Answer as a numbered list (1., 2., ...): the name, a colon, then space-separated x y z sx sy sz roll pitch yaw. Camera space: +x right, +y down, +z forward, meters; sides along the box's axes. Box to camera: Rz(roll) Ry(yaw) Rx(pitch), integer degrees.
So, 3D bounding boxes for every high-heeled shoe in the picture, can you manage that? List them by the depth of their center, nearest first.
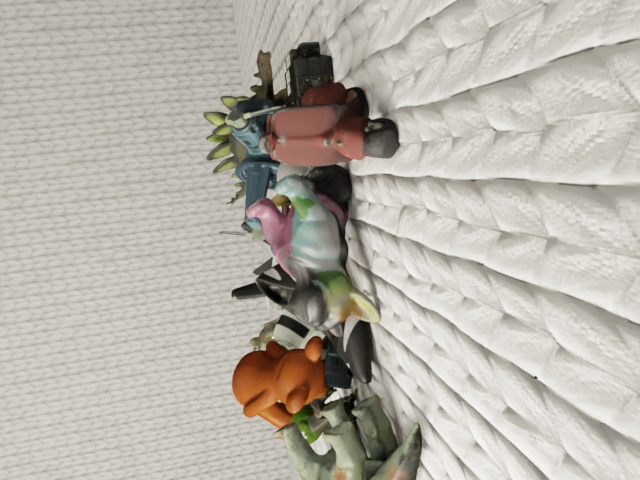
1. high-heeled shoe: -0.014 0.115 0.792 0.249 0.145 0.086 -108 13 -53

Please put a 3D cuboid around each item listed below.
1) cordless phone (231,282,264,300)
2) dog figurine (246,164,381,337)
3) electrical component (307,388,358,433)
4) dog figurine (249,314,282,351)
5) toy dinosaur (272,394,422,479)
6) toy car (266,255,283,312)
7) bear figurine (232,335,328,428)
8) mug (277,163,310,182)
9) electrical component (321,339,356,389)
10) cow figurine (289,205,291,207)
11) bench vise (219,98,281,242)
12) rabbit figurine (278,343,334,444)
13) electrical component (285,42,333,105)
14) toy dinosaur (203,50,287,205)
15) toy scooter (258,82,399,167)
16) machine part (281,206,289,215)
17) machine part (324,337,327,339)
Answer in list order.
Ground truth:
1. cordless phone: -0.095 0.101 1.124 0.147 0.184 0.088 -138 37 -76
2. dog figurine: 0.009 0.016 0.717 0.108 0.191 0.219 -28 93 39
3. electrical component: 0.022 0.274 0.867 0.078 0.102 0.045 -47 48 31
4. dog figurine: -0.060 0.253 1.121 0.191 0.172 0.121 -101 -3 -65
5. toy dinosaur: 0.052 0.308 0.682 0.192 0.131 0.405 62 160 4
6. toy car: -0.056 0.048 1.001 0.056 0.073 0.201 -91 11 -65
7. bear figurine: -0.041 0.209 0.794 0.196 0.132 0.120 -18 48 46
8. mug: -0.014 -0.101 0.856 0.107 0.081 0.109 -134 42 -56
9. electrical component: 0.029 0.196 0.844 0.119 0.048 0.074 135 144 -81
10. cow figurine: -0.004 -0.002 0.870 0.167 0.068 0.098 -112 11 -67
11. bench vise: -0.106 -0.121 0.956 0.223 0.129 0.240 65 -151 -73
12. rabbit figurine: -0.036 0.281 0.955 0.159 0.121 0.170 119 159 -47
13. electrical component: -0.016 -0.223 0.806 0.115 0.058 0.134 -150 53 -75
14. toy dinosaur: -0.142 -0.207 1.136 0.470 0.199 0.105 102 161 -58
15. toy scooter: -0.004 -0.122 0.583 0.184 0.135 0.075 -114 17 -62
16. machine part: -0.050 -0.066 1.127 0.179 0.056 0.179 172 89 -80
17. machine part: 0.003 0.130 1.030 0.084 0.039 0.138 -121 23 -80
